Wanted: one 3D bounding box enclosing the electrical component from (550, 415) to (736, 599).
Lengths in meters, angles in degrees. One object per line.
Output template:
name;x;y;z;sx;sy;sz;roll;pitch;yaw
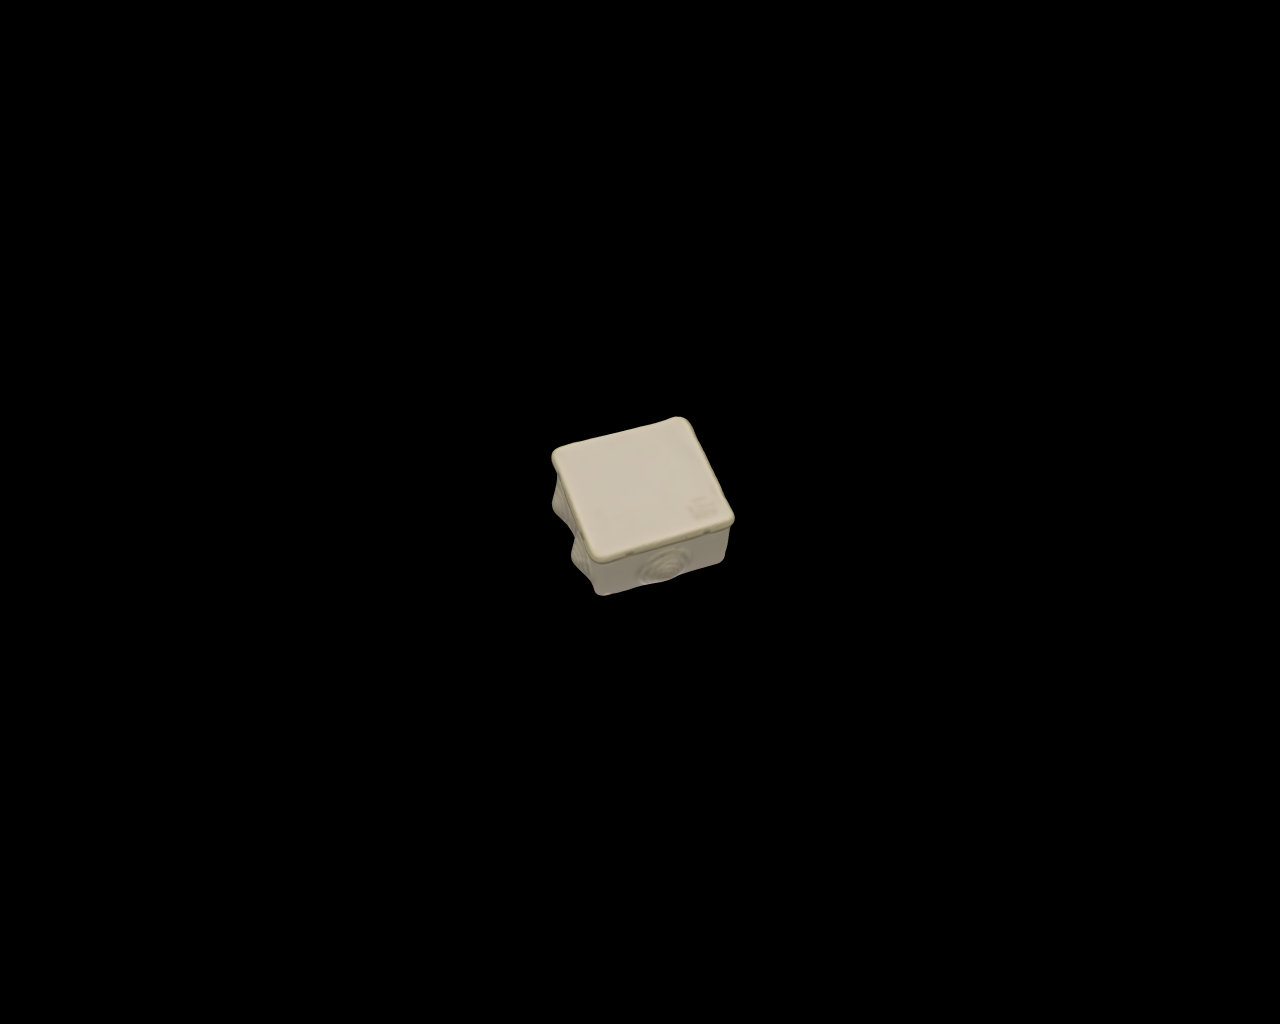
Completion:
electrical component;0.001;-0.003;0.650;0.100;0.100;0.048;-15;-36;-11
